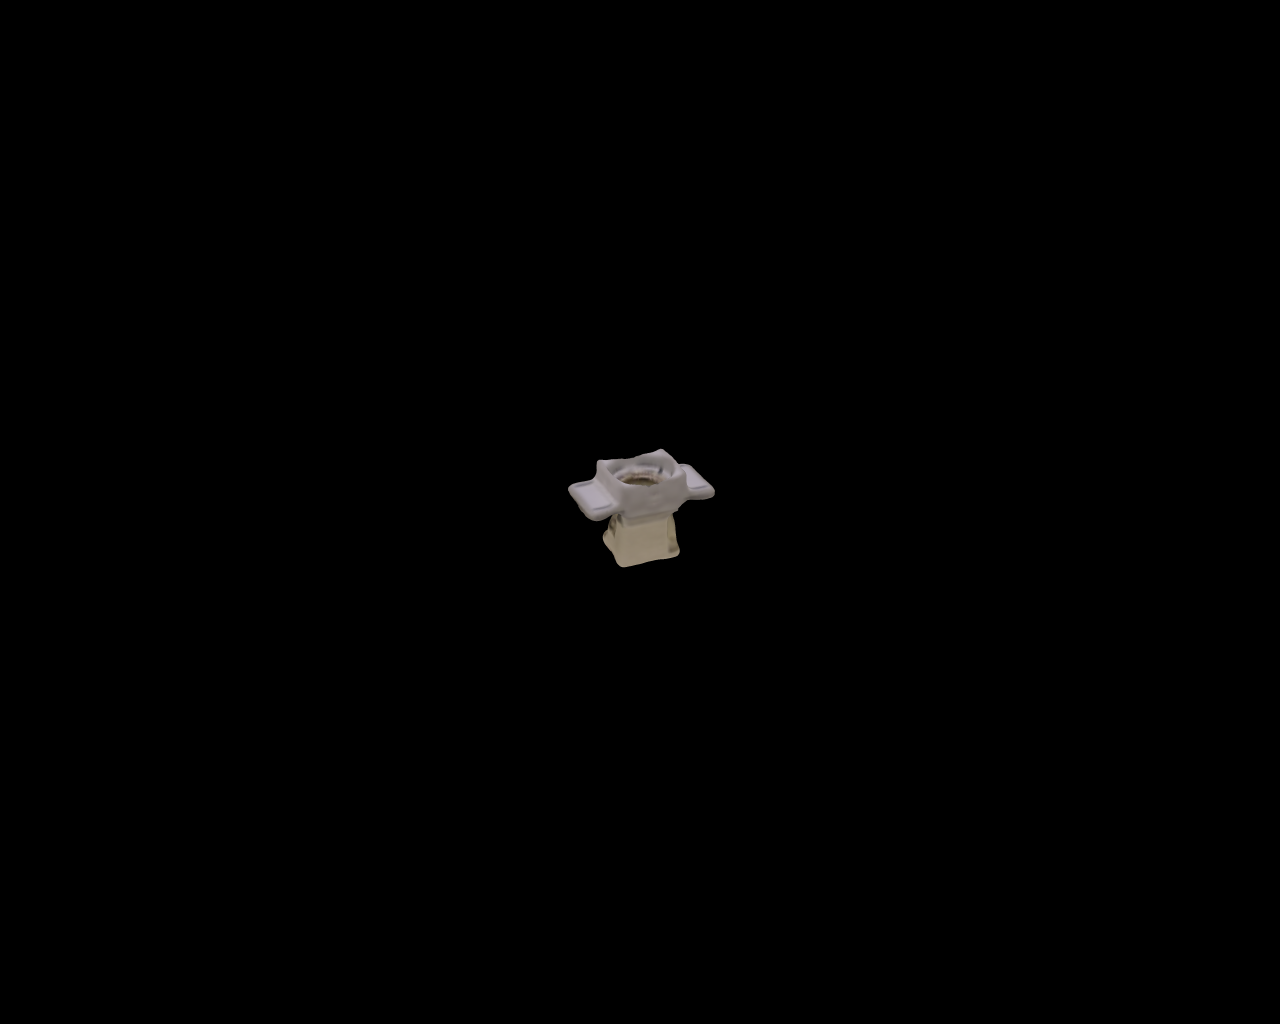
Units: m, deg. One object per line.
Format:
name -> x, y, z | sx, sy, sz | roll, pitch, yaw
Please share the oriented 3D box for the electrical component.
electrical component -> 0.001, -0.003, 0.650 | 0.081, 0.063, 0.042 | -11, 32, -18
